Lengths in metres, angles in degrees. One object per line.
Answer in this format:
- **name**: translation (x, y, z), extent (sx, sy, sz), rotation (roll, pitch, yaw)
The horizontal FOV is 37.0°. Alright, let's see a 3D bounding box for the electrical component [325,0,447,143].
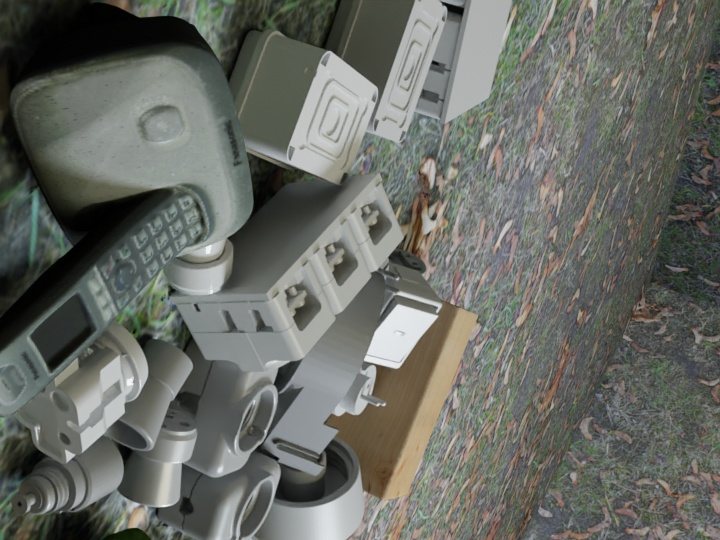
- **electrical component**: translation (0.013, -0.160, 0.812), extent (0.078, 0.057, 0.113), rotation (2, 108, -69)

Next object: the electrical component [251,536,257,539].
- **electrical component**: translation (-0.057, 0.228, 1.017), extent (0.099, 0.064, 0.099), rotation (-52, 155, -37)

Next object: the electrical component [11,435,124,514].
- **electrical component**: translation (-0.175, 0.125, 0.640), extent (0.078, 0.040, 0.040), rotation (-23, 131, -63)

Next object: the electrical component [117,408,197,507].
- **electrical component**: translation (-0.138, 0.126, 0.732), extent (0.045, 0.045, 0.055), rotation (-10, 119, -67)

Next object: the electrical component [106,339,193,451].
- **electrical component**: translation (-0.137, 0.077, 0.693), extent (0.044, 0.044, 0.065), rotation (83, 29, -53)

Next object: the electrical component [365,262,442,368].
- **electrical component**: translation (0.021, 0.047, 0.984), extent (0.062, 0.061, 0.096), rotation (17, 115, -37)

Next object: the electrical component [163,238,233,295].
- **electrical component**: translation (-0.102, -0.018, 0.678), extent (0.045, 0.045, 0.055), rotation (-46, 150, -47)

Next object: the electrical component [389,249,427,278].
- **electrical component**: translation (0.032, 0.012, 1.042), extent (0.055, 0.055, 0.047), rotation (-35, 146, -57)

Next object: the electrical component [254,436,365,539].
- **electrical component**: translation (-0.050, 0.184, 0.935), extent (0.108, 0.108, 0.060), rotation (-44, 143, -49)

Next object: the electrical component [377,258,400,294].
- **electrical component**: translation (0.000, 0.000, 0.914), extent (0.047, 0.076, 0.083), rotation (-55, 156, -33)

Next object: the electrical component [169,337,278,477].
- **electrical component**: translation (-0.099, 0.098, 0.781), extent (0.054, 0.059, 0.095), rotation (-1, 111, -69)

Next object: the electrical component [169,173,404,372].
- **electrical component**: translation (-0.045, 0.000, 0.752), extent (0.150, 0.089, 0.061), rotation (-49, 125, -42)

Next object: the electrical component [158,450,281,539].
- **electrical component**: translation (-0.105, 0.175, 0.844), extent (0.095, 0.059, 0.053), rotation (-13, 122, -66)

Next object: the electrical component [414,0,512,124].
- **electrical component**: translation (0.085, -0.232, 0.918), extent (0.105, 0.060, 0.186), rotation (-37, 143, -55)

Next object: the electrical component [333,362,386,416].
- **electrical component**: translation (-0.012, 0.111, 1.000), extent (0.052, 0.074, 0.138), rotation (-69, 160, 1)

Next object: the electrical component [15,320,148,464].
- **electrical component**: translation (-0.156, 0.061, 0.600), extent (0.057, 0.058, 0.078), rotation (-44, 150, -43)

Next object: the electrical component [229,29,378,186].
- **electrical component**: translation (-0.041, -0.108, 0.725), extent (0.078, 0.057, 0.113), rotation (-69, 160, 2)
